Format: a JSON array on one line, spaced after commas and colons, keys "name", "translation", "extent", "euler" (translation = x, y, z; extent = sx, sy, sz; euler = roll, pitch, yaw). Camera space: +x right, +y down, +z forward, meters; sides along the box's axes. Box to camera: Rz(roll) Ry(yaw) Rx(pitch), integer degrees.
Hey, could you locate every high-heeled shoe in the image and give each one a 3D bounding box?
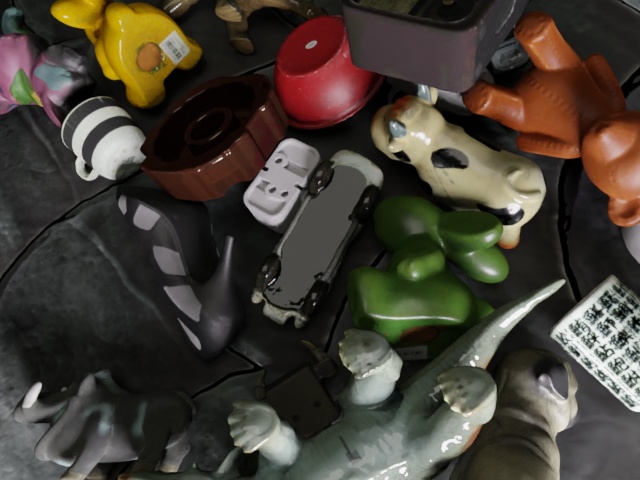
[{"name": "high-heeled shoe", "translation": [-0.172, 0.029, 0.623], "extent": [0.249, 0.086, 0.145], "euler": [26, 109, 39]}]

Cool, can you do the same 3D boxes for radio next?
[{"name": "radio", "translation": [0.135, -0.253, 0.530], "extent": [0.131, 0.073, 0.229], "euler": [27, 68, 24]}]

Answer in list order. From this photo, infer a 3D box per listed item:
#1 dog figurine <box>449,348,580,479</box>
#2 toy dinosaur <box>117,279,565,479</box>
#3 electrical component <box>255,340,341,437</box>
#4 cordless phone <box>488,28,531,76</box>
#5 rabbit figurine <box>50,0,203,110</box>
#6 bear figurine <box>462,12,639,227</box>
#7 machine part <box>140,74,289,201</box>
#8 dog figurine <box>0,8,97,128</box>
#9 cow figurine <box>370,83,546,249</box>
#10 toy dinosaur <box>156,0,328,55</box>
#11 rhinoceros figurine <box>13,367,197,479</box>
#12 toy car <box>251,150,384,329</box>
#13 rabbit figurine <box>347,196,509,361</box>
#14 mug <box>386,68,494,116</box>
[{"name": "dog figurine", "translation": [0.158, 0.174, 0.427], "extent": [0.121, 0.172, 0.190], "euler": [16, 80, 6]}, {"name": "toy dinosaur", "translation": [0.031, 0.178, 0.454], "extent": [0.405, 0.192, 0.131], "euler": [-23, 56, -7]}, {"name": "electrical component", "translation": [-0.018, 0.152, 0.540], "extent": [0.102, 0.045, 0.078], "euler": [-39, 94, -2]}, {"name": "cordless phone", "translation": [0.158, -0.263, 0.647], "extent": [0.147, 0.088, 0.184], "euler": [-21, 76, 3]}, {"name": "rabbit figurine", "translation": [-0.271, -0.272, 0.716], "extent": [0.122, 0.162, 0.173], "euler": [-52, 50, 3]}, {"name": "bear figurine", "translation": [0.253, -0.115, 0.522], "extent": [0.120, 0.132, 0.196], "euler": [-51, 37, 26]}, {"name": "machine part", "translation": [-0.122, -0.120, 0.625], "extent": [0.179, 0.056, 0.179], "euler": [-17, 44, 18]}, {"name": "dog figurine", "translation": [-0.398, -0.205, 0.725], "extent": [0.219, 0.108, 0.191], "euler": [43, 111, 8]}, {"name": "cow figurine", "translation": [0.136, -0.081, 0.551], "extent": [0.195, 0.127, 0.085], "euler": [33, 76, 19]}, {"name": "toy dinosaur", "translation": [-0.186, -0.393, 0.761], "extent": [0.472, 0.105, 0.198], "euler": [24, 68, 10]}, {"name": "rhinoceros figurine", "translation": [-0.224, 0.187, 0.551], "extent": [0.190, 0.073, 0.112], "euler": [-1, 70, 11]}, {"name": "toy car", "translation": [-0.001, -0.002, 0.578], "extent": [0.074, 0.056, 0.201], "euler": [29, 86, 7]}, {"name": "rabbit figurine", "translation": [0.101, 0.017, 0.528], "extent": [0.159, 0.121, 0.170], "euler": [-12, 52, 15]}, {"name": "mug", "translation": [0.135, -0.179, 0.612], "extent": [0.107, 0.081, 0.109], "euler": [28, 117, -7]}]
